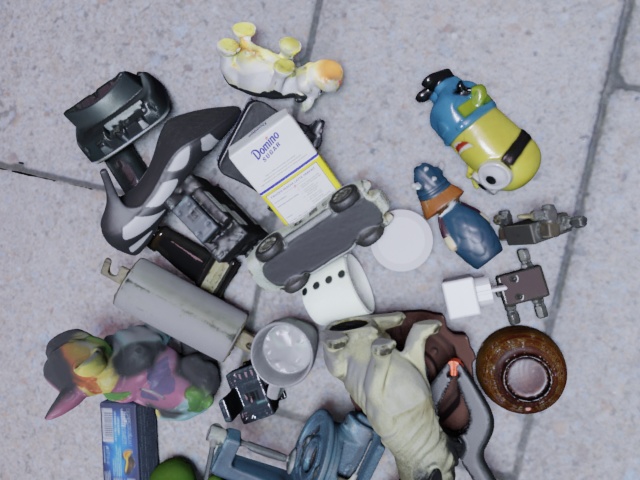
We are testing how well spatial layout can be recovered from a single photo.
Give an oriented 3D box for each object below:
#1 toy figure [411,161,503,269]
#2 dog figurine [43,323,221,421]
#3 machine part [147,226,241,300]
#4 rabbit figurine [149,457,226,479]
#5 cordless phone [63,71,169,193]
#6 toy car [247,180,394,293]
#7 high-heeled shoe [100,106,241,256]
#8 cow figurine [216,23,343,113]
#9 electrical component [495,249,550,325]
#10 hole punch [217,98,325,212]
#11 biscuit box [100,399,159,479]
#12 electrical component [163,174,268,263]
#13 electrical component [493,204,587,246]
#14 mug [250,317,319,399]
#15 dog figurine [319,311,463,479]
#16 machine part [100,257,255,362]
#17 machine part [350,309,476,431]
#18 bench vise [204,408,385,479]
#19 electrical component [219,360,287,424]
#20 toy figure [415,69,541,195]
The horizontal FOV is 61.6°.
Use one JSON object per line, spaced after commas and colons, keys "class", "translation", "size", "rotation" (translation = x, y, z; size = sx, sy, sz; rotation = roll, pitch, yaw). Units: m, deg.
{"class": "toy figure", "translation": [0.171, -0.033, 0.700], "size": [0.154, 0.064, 0.058], "rotation": [53, 136, 11]}
{"class": "dog figurine", "translation": [-0.245, 0.180, 0.697], "size": [0.192, 0.219, 0.108], "rotation": [39, 100, 9]}
{"class": "machine part", "translation": [-0.186, 0.028, 0.778], "size": [0.139, 0.039, 0.084], "rotation": [29, 103, 7]}
{"class": "rabbit figurine", "translation": [-0.174, 0.369, 0.731], "size": [0.170, 0.159, 0.121], "rotation": [19, 104, 25]}
{"class": "cordless phone", "translation": [-0.261, -0.136, 0.781], "size": [0.147, 0.089, 0.184], "rotation": [-31, 96, 8]}
{"class": "toy car", "translation": [-0.001, -0.002, 0.685], "size": [0.202, 0.056, 0.073], "rotation": [-33, 112, 11]}
{"class": "high-heeled shoe", "translation": [-0.198, -0.083, 0.757], "size": [0.249, 0.145, 0.086], "rotation": [-34, 47, -25]}
{"class": "cow figurine", "translation": [-0.054, -0.220, 0.730], "size": [0.167, 0.098, 0.068], "rotation": [21, 61, 4]}
{"class": "electrical component", "translation": [0.261, 0.060, 0.701], "size": [0.063, 0.021, 0.094], "rotation": [-15, 88, 11]}
{"class": "hole punch", "translation": [-0.075, -0.125, 0.740], "size": [0.115, 0.092, 0.142], "rotation": [27, 97, -23]}
{"class": "biscuit box", "translation": [-0.274, 0.325, 0.780], "size": [0.059, 0.063, 0.202], "rotation": [-3, 89, 11]}
{"class": "electrical component", "translation": [-0.140, -0.028, 0.720], "size": [0.115, 0.134, 0.058], "rotation": [44, 97, 9]}
{"class": "electrical component", "translation": [0.264, -0.021, 0.667], "size": [0.078, 0.102, 0.045], "rotation": [-18, 93, -13]}
{"class": "mug", "translation": [-0.039, 0.152, 0.715], "size": [0.081, 0.107, 0.109], "rotation": [11, 96, 11]}
{"class": "dog figurine", "translation": [0.075, 0.192, 0.637], "size": [0.121, 0.172, 0.190], "rotation": [-12, 97, -25]}
{"class": "machine part", "translation": [-0.188, 0.096, 0.735], "size": [0.243, 0.079, 0.079], "rotation": [28, 95, -6]}
{"class": "machine part", "translation": [0.122, 0.175, 0.711], "size": [0.179, 0.056, 0.179], "rotation": [0, 90, 12]}
{"class": "bench vise", "translation": [-0.036, 0.297, 0.664], "size": [0.240, 0.129, 0.223], "rotation": [25, 103, -13]}
{"class": "electrical component", "translation": [-0.091, 0.201, 0.718], "size": [0.048, 0.119, 0.075], "rotation": [-23, 83, 10]}
{"class": "toy figure", "translation": [0.203, -0.140, 0.683], "size": [0.089, 0.082, 0.180], "rotation": [-36, 82, 11]}
